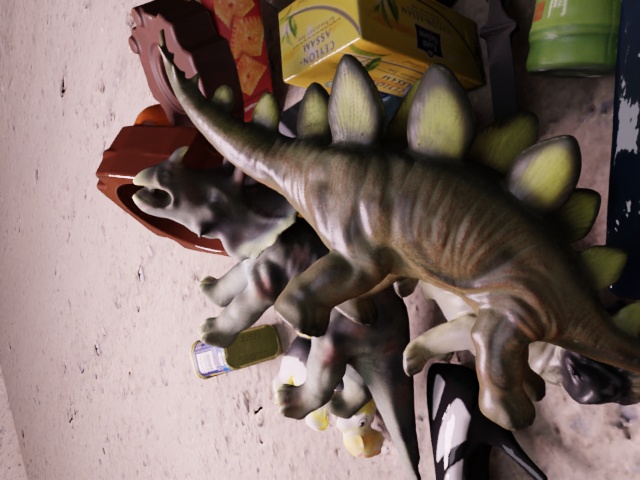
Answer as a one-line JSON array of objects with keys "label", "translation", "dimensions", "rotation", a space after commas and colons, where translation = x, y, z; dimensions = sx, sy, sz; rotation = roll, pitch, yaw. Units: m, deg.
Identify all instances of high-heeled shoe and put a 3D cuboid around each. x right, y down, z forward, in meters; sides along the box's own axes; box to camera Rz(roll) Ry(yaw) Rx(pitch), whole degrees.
[{"label": "high-heeled shoe", "translation": [0.123, 0.249, 0.536], "dimensions": [0.145, 0.086, 0.248], "rotation": [40, 118, 39]}]

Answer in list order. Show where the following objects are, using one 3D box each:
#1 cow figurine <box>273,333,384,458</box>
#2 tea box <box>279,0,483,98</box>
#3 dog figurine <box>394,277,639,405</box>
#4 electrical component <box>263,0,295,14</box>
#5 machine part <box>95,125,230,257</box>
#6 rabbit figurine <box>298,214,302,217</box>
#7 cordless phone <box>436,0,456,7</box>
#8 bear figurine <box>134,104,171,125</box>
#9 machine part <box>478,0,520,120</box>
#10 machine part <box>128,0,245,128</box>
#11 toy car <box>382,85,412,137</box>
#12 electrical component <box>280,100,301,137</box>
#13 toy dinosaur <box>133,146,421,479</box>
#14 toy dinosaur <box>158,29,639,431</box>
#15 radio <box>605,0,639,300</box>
[{"label": "cow figurine", "translation": [0.020, 0.179, 0.648], "dimensions": [0.168, 0.068, 0.098], "rotation": [30, 110, 40]}, {"label": "tea box", "translation": [0.058, -0.170, 0.482], "dimensions": [0.098, 0.169, 0.068], "rotation": [-13, 81, 49]}, {"label": "dog figurine", "translation": [0.174, 0.044, 0.454], "dimensions": [0.191, 0.121, 0.172], "rotation": [-5, 97, 34]}, {"label": "electrical component", "translation": [-0.030, -0.298, 0.620], "dimensions": [0.045, 0.102, 0.078], "rotation": [47, 117, 37]}, {"label": "machine part", "translation": [-0.166, -0.060, 0.702], "dimensions": [0.202, 0.200, 0.087], "rotation": [6, 65, 29]}, {"label": "rabbit figurine", "translation": [-0.001, -0.002, 0.616], "dimensions": [0.173, 0.122, 0.162], "rotation": [-2, 93, 28]}, {"label": "cordless phone", "translation": [0.075, -0.310, 0.518], "dimensions": [0.146, 0.088, 0.184], "rotation": [-50, 54, 39]}, {"label": "bear figurine", "translation": [-0.203, -0.127, 0.815], "dimensions": [0.196, 0.120, 0.131], "rotation": [37, 124, 32]}, {"label": "machine part", "translation": [0.156, -0.149, 0.460], "dimensions": [0.039, 0.084, 0.138], "rotation": [-6, 102, 15]}, {"label": "machine part", "translation": [-0.163, -0.202, 0.652], "dimensions": [0.180, 0.056, 0.179], "rotation": [39, 149, 29]}, {"label": "toy car", "translation": [0.091, -0.084, 0.503], "dimensions": [0.103, 0.162, 0.109], "rotation": [-21, 97, 6]}, {"label": "electrical component", "translation": [-0.009, -0.124, 0.576], "dimensions": [0.048, 0.075, 0.119], "rotation": [46, 161, 12]}, {"label": "toy dinosaur", "translation": [0.004, 0.061, 0.530], "dimensions": [0.405, 0.131, 0.192], "rotation": [39, 107, -4]}, {"label": "toy dinosaur", "translation": [0.052, -0.021, 0.387], "dimensions": [0.472, 0.105, 0.198], "rotation": [24, 102, 15]}, {"label": "radio", "translation": [0.267, -0.071, 0.345], "dimensions": [0.131, 0.073, 0.229], "rotation": [7, 102, 45]}]
